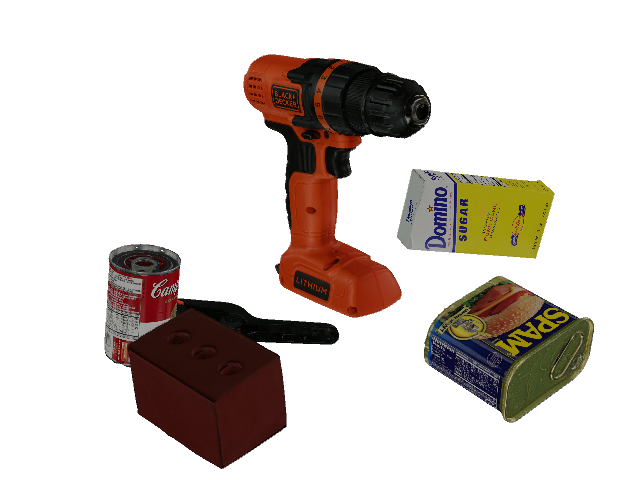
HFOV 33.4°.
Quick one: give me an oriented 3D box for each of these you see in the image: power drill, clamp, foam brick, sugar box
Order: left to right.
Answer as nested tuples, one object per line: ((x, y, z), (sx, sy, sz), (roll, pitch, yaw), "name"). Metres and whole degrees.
((-0.065, 0.084, 0.616), (0.078, 0.051, 0.052), (23, 38, 36), "foam brick")
((-0.105, 0.113, 1.263), (0.210, 0.036, 0.164), (14, 23, 26), "clamp")
((0.017, -0.042, 0.791), (0.057, 0.188, 0.185), (-18, 24, -33), "power drill")
((0.189, -0.031, 1.299), (0.176, 0.093, 0.048), (2, 23, -20), "sugar box")

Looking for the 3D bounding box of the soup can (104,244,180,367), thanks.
((-0.172, 0.063, 1.026), (0.068, 0.102, 0.068), (7, 21, -3), "soup can")

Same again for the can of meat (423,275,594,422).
((0.141, 0.078, 0.807), (0.101, 0.057, 0.084), (-27, 41, -33), "can of meat")
